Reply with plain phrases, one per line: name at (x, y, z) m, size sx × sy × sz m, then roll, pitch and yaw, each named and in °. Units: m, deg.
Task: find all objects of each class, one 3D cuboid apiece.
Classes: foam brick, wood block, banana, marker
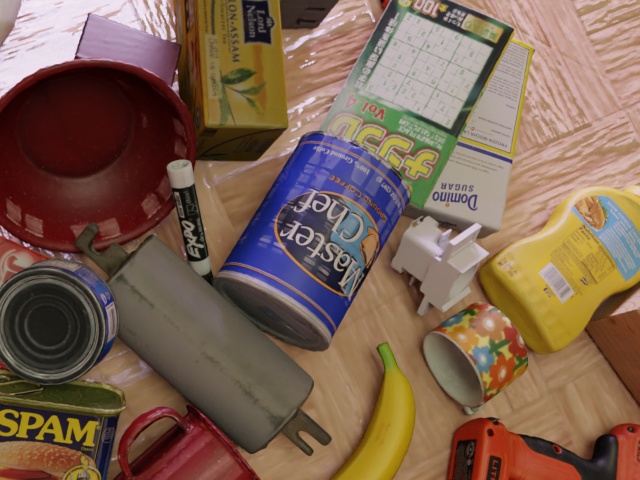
foam brick at (-0.153, -0.131, 0.830) m, size 0.078 × 0.053 × 0.051 m, roll 19°, pitch 51°, yaw -15°
wood block at (0.336, 0.125, 0.923) m, size 0.090 × 0.090 × 0.206 m, roll -36°, pitch 91°, yaw -21°
banana at (0.022, 0.179, 0.839) m, size 0.069 × 0.037 × 0.197 m, roll 34°, pitch 70°, yaw 2°
marker at (-0.097, -0.004, 0.815) m, size 0.020 × 0.020 × 0.121 m, roll -21°, pitch 122°, yaw -21°

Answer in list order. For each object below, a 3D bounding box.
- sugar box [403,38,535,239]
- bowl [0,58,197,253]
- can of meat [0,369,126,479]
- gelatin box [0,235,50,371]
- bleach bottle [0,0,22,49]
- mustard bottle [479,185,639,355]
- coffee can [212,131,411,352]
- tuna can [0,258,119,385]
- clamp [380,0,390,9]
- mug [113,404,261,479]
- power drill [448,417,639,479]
sugar box at (0.123, -0.098, 0.925) m, size 0.093 × 0.048 × 0.176 m, roll 17°, pitch 77°, yaw -12°
bowl at (-0.176, -0.071, 0.791) m, size 0.162 × 0.055 × 0.162 m, roll -12°, pitch 127°, yaw -17°
can of meat at (-0.195, 0.144, 0.752) m, size 0.102 × 0.057 × 0.084 m, roll 11°, pitch 99°, yaw -15°
gelatin box at (-0.239, 0.044, 0.785) m, size 0.073 × 0.030 × 0.089 m, roll 26°, pitch 73°, yaw -12°
bleach bottle at (-0.264, -0.201, 0.813) m, size 0.102 × 0.068 × 0.251 m, roll 5°, pitch 79°, yaw -17°
mustard bottle at (0.235, 0.009, 0.931) m, size 0.191 × 0.058 × 0.096 m, roll -36°, pitch 87°, yaw -21°
coffee can at (-0.005, 0.001, 0.831) m, size 0.102 × 0.103 × 0.140 m, roll 34°, pitch 70°, yaw -9°
tuna can at (-0.186, 0.057, 0.746) m, size 0.086 × 0.033 × 0.086 m, roll 1°, pitch 98°, yaw 4°
clamp at (0.098, -0.284, 0.960) m, size 0.120 × 0.039 × 0.171 m, roll 11°, pitch 81°, yaw -11°
mug at (-0.101, 0.171, 0.766) m, size 0.081 × 0.093 × 0.117 m, roll -40°, pitch 122°, yaw -16°
power drill at (0.195, 0.230, 0.873) m, size 0.187 × 0.057 × 0.184 m, roll 15°, pitch 70°, yaw -17°
